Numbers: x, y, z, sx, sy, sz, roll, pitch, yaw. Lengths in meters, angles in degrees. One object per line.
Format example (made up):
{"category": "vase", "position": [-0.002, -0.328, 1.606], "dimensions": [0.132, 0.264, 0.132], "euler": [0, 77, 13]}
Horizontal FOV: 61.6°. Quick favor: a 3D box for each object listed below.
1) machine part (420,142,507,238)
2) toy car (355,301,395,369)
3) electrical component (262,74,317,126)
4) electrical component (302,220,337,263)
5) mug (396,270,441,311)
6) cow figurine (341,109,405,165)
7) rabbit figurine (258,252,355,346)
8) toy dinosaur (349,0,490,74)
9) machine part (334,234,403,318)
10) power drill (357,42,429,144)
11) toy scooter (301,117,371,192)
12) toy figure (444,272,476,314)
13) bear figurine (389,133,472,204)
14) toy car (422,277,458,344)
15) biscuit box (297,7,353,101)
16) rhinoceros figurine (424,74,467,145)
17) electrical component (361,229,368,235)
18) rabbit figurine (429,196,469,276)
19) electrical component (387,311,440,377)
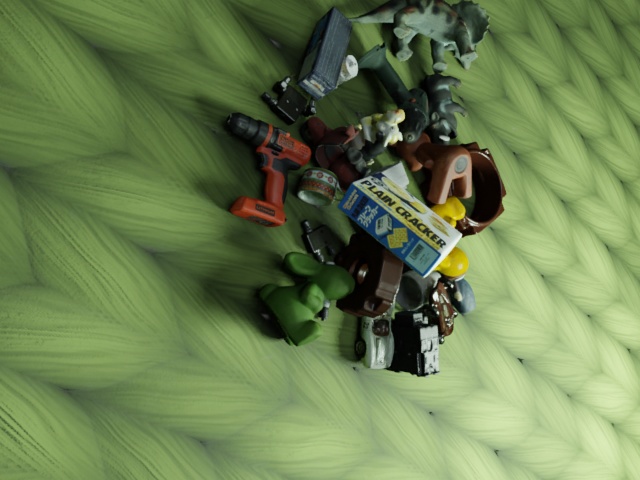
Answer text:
{"category": "machine part", "position": [0.356, -0.123, 1.313], "dimensions": [0.201, 0.087, 0.201], "euler": [-33, 102, -31]}
{"category": "toy car", "position": [0.121, 0.172, 1.144], "dimensions": [0.073, 0.056, 0.201], "euler": [8, 82, -33]}
{"category": "electrical component", "position": [-0.056, -0.279, 1.076], "dimensions": [0.102, 0.045, 0.078], "euler": [43, 63, -23]}
{"category": "electrical component", "position": [-0.002, -0.003, 1.099], "dimensions": [0.063, 0.021, 0.094], "euler": [-29, 101, -33]}
{"category": "mug", "position": [0.225, 0.114, 1.211], "dimensions": [0.107, 0.081, 0.109], "euler": [-20, 121, -41]}
{"category": "cow figurine", "position": [0.112, -0.209, 1.108], "dimensions": [0.068, 0.167, 0.098], "euler": [-20, 96, -36]}
{"category": "rabbit figurine", "position": [-0.021, 0.100, 1.024], "dimensions": [0.170, 0.121, 0.159], "euler": [-33, 82, -17]}
{"category": "toy dinosaur", "position": [0.252, -0.516, 1.269], "dimensions": [0.404, 0.131, 0.192], "euler": [16, 65, -27]}
{"category": "machine part", "position": [0.090, 0.069, 1.069], "dimensions": [0.056, 0.179, 0.179], "euler": [20, 75, -30]}
{"category": "power drill", "position": [0.164, -0.322, 1.165], "dimensions": [0.207, 0.086, 0.232], "euler": [46, 32, -7]}
{"category": "toy scooter", "position": [0.046, -0.175, 1.081], "dimensions": [0.075, 0.135, 0.183], "euler": [-47, 112, -28]}
{"category": "toy figure", "position": [0.329, 0.099, 1.290], "dimensions": [0.058, 0.064, 0.154], "euler": [-19, 92, 4]}
{"category": "bear figurine", "position": [0.237, -0.171, 1.197], "dimensions": [0.120, 0.196, 0.131], "euler": [-15, 117, -34]}
{"category": "toy car", "position": [0.275, 0.161, 1.202], "dimensions": [0.089, 0.053, 0.201], "euler": [-53, 148, -22]}
{"category": "biscuit box", "position": [0.013, -0.382, 1.097], "dimensions": [0.062, 0.059, 0.203], "euler": [33, 55, -27]}
{"category": "rhinoceros figurine", "position": [0.292, -0.307, 1.295], "dimensions": [0.112, 0.073, 0.190], "euler": [-1, 86, -35]}
{"category": "electrical component", "position": [0.132, -0.023, 1.176], "dimensions": [0.075, 0.048, 0.119], "euler": [-32, 103, -32]}
{"category": "rabbit figurine", "position": [0.272, 0.008, 1.199], "dimensions": [0.162, 0.122, 0.173], "euler": [-36, 99, -44]}
{"category": "electrical component", "position": [0.195, 0.220, 1.154], "dimensions": [0.058, 0.115, 0.134], "euler": [-3, 87, -39]}
